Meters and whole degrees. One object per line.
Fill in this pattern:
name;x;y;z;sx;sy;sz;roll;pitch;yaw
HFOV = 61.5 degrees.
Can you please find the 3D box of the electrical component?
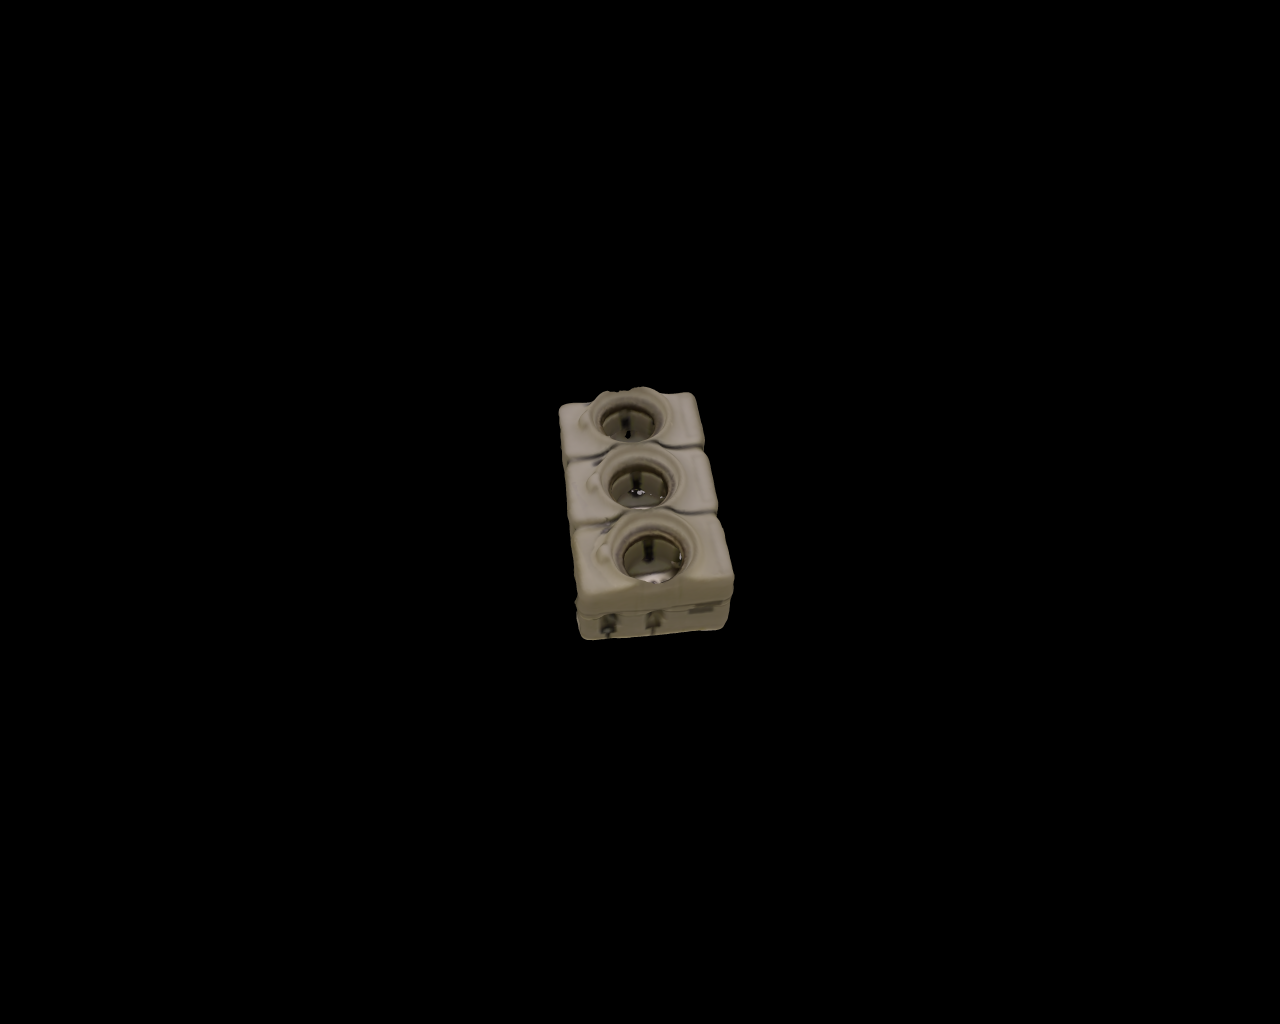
electrical component;0.001;-0.003;0.650;0.089;0.150;0.061;-5;-39;-4
